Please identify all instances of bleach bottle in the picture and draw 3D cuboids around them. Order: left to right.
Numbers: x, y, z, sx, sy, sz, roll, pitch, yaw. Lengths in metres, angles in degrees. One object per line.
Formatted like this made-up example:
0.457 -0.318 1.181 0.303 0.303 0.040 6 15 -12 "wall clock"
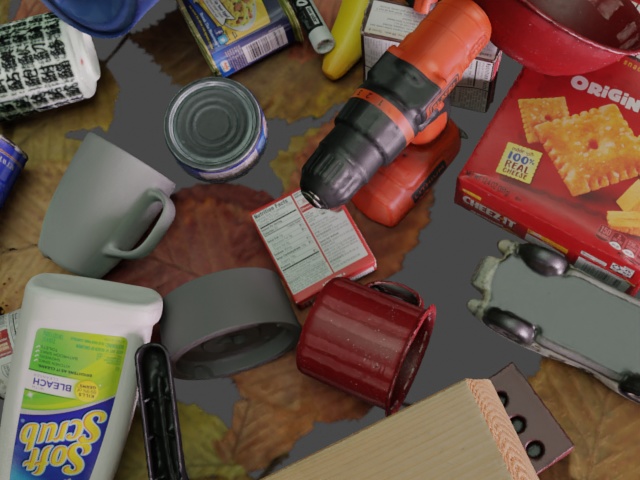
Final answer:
-0.186 0.156 0.792 0.102 0.068 0.251 10 100 -6 "bleach bottle"

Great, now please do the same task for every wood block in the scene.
0.041 0.183 0.753 0.206 0.090 0.091 -29 74 14 "wood block"

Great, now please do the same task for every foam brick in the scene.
0.146 0.141 0.804 0.053 0.051 0.078 -35 74 -5 "foam brick"

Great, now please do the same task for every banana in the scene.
0.030 -0.235 0.933 0.070 0.037 0.198 -13 70 25 "banana"

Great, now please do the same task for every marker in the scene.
-0.017 -0.210 0.924 0.020 0.020 0.121 -24 60 -2 "marker"

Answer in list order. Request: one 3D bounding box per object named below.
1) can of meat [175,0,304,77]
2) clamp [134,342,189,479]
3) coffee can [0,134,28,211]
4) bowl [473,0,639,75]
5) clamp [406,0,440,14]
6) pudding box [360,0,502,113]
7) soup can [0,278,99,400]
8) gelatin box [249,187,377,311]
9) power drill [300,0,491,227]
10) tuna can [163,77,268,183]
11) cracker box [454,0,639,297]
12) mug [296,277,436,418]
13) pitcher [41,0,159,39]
-0.074 -0.199 0.919 0.084 0.057 0.102 -28 73 -2 "can of meat"
-0.106 0.199 0.738 0.036 0.210 0.164 -6 33 4 "clamp"
-0.315 -0.028 0.868 0.103 0.103 0.140 21 77 10 "coffee can"
0.164 -0.173 0.796 0.162 0.161 0.055 47 127 15 "bowl"
0.095 -0.229 0.881 0.120 0.171 0.039 17 120 20 "clamp"
0.091 -0.150 0.871 0.113 0.090 0.039 13 71 8 "pudding box"
-0.213 0.079 0.846 0.102 0.068 0.068 -20 73 0 "soup can"
-0.006 0.001 0.870 0.073 0.030 0.089 -28 73 -2 "gelatin box"
0.056 -0.074 0.804 0.057 0.187 0.184 39 79 13 "power drill"
-0.088 -0.093 0.900 0.086 0.034 0.086 -1 77 5 "tuna can"
0.230 -0.088 0.852 0.164 0.072 0.213 30 78 13 "cracker box"
0.039 0.071 0.822 0.081 0.093 0.117 21 46 15 "mug"
-0.123 -0.281 0.876 0.149 0.145 0.242 44 57 -6 "pitcher"
